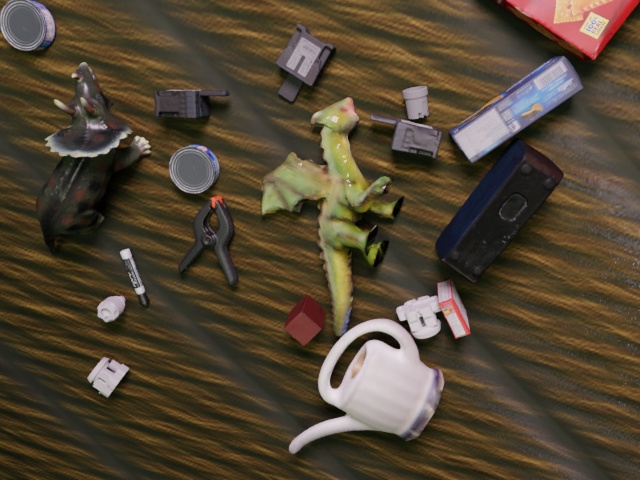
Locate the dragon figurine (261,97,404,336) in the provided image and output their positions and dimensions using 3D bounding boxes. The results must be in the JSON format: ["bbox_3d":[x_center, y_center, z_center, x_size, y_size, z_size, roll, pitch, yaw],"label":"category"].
[{"bbox_3d":[0.003,-0.046,0.912,0.244,0.123,0.405,26,107,18],"label":"dragon figurine"}]

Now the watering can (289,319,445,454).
[{"bbox_3d":[0.093,0.309,0.981,0.224,0.105,0.343,26,108,-1],"label":"watering can"}]
